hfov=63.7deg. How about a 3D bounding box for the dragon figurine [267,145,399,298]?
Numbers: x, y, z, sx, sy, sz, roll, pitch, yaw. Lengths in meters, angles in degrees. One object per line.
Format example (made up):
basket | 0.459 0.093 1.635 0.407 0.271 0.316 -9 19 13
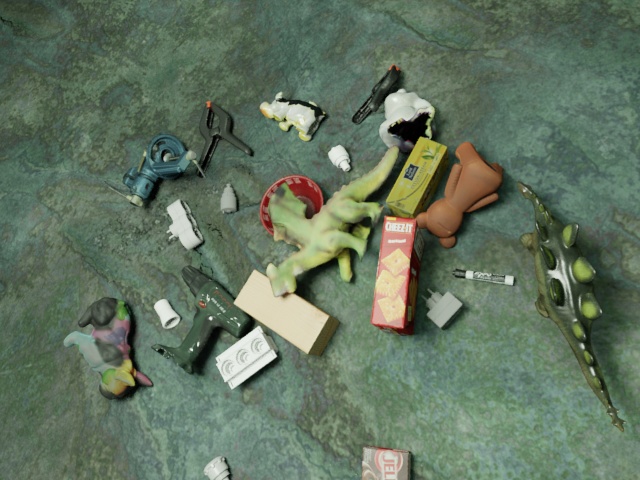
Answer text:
dragon figurine | 0.003 -0.057 1.129 0.243 0.415 0.120 20 -15 4

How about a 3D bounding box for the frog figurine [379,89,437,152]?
frog figurine | 0.198 -0.280 1.209 0.121 0.136 0.163 43 13 -28
